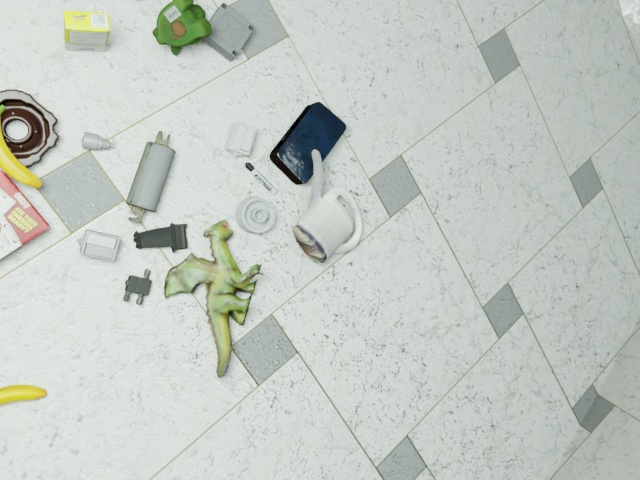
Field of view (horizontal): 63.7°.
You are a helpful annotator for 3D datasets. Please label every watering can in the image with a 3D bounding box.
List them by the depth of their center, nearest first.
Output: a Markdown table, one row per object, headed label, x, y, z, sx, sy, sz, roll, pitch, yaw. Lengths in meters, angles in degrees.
| label | x | y | z | sx | sy | sz | roll | pitch | yaw |
| --- | --- | --- | --- | --- | --- | --- | --- | --- | --- |
| watering can | 0.005 | -0.076 | 1.506 | 0.227 | 0.105 | 0.341 | -47 | 126 | -18 |

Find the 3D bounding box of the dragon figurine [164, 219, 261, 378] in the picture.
| label | x | y | z | sx | sy | sz | roll | pitch | yaw |
| --- | --- | --- | --- | --- | --- | --- | --- | --- | --- |
| dragon figurine | -0.301 | 0.144 | 1.396 | 0.242 | 0.121 | 0.414 | 20 | 80 | -8 |
